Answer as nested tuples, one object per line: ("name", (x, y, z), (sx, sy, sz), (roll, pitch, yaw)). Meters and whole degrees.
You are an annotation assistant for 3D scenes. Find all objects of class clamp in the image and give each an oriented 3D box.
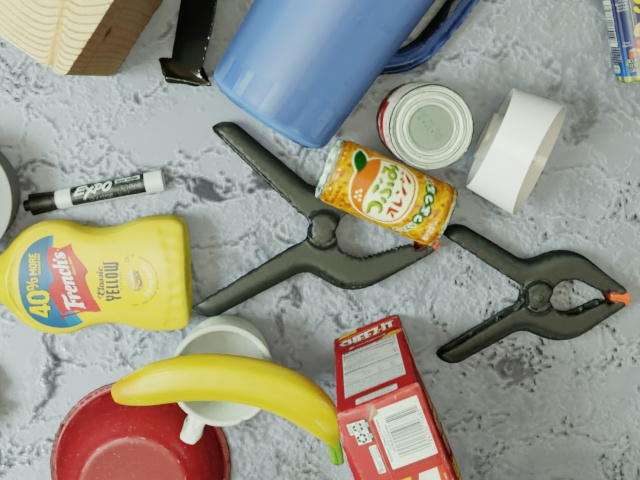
("clamp", (-0.006, 0.001, 0.907), (0.210, 0.036, 0.164), (13, 90, -6))
("clamp", (0.179, 0.038, 0.921), (0.171, 0.039, 0.120), (-8, 104, -5))

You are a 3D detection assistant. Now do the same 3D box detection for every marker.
("marker", (-0.192, -0.040, 0.908), (0.121, 0.020, 0.020), (-11, 99, 0))

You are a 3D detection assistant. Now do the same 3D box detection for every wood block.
("wood block", (-0.183, -0.181, 0.792), (0.090, 0.206, 0.091), (33, 96, -7))

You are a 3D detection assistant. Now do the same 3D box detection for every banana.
("banana", (-0.063, 0.125, 0.847), (0.197, 0.037, 0.070), (18, 96, -6))

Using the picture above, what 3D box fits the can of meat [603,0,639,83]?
("can of meat", (0.288, -0.181, 0.881), (0.102, 0.057, 0.084), (-13, 101, 1))

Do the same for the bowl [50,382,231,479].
("bowl", (-0.159, 0.206, 0.928), (0.162, 0.055, 0.162), (0, 99, -2))

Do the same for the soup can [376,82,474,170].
("soup can", (0.084, -0.094, 0.865), (0.068, 0.102, 0.068), (0, 99, -2))

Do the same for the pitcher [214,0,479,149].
("pitcher", (0.031, -0.193, 0.844), (0.149, 0.145, 0.243), (35, 100, 7))

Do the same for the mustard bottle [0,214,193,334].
("mustard bottle", (-0.206, 0.030, 0.899), (0.191, 0.058, 0.096), (-2, 103, -1))

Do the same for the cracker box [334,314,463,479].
("cracker box", (0.067, 0.167, 0.848), (0.072, 0.213, 0.164), (-21, 98, 3))
